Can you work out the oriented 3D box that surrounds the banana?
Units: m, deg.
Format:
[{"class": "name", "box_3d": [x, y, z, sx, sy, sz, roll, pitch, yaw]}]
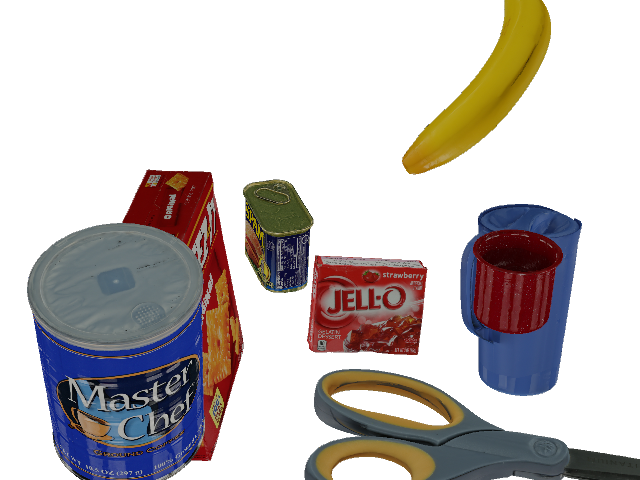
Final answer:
[{"class": "banana", "box_3d": [0.131, -0.127, 0.822, 0.070, 0.197, 0.037, 1, -36, 48]}]

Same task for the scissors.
[{"class": "scissors", "box_3d": [0.081, 0.101, 0.449, 0.202, 0.016, 0.096, 16, 33, 23]}]

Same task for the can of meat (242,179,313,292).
[{"class": "can of meat", "box_3d": [-0.048, -0.004, 1.160, 0.057, 0.084, 0.102, -10, 37, -17]}]

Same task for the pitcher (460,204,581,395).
[{"class": "pitcher", "box_3d": [0.263, 0.082, 1.425, 0.149, 0.243, 0.145, 4, 21, 10]}]

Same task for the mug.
[{"class": "mug", "box_3d": [0.203, 0.039, 1.142, 0.093, 0.081, 0.117, -5, 30, -9]}]

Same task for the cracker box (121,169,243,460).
[{"class": "cracker box", "box_3d": [-0.128, 0.068, 0.968, 0.072, 0.214, 0.164, 1, 39, 10]}]

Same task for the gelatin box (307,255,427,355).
[{"class": "gelatin box", "box_3d": [0.037, 0.052, 0.850, 0.089, 0.073, 0.030, 3, 14, -7]}]

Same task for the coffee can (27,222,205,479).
[{"class": "coffee can", "box_3d": [-0.125, 0.074, 0.675, 0.103, 0.140, 0.103, 2, 42, -2]}]
